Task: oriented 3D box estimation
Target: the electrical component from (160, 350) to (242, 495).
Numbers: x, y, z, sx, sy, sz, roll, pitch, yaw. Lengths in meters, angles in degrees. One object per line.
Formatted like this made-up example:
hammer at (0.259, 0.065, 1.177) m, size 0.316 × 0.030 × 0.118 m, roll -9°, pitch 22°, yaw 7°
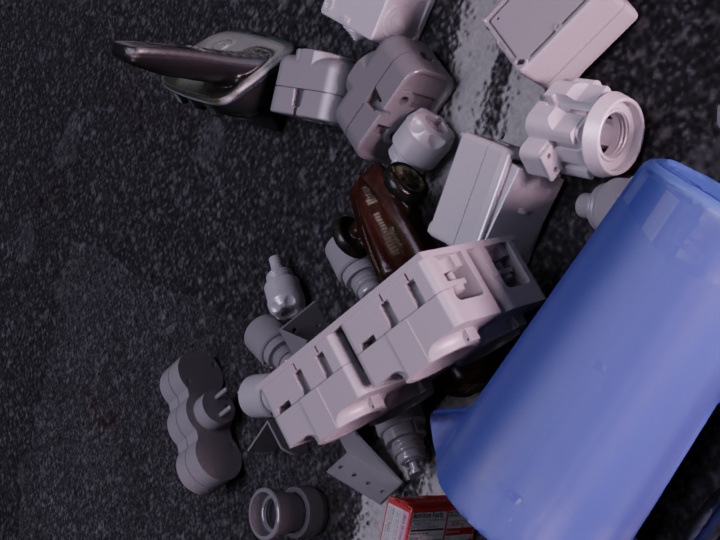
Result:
electrical component at (-0.147, 0.140, 1.044) m, size 0.074 × 0.052 × 0.138 m, roll -40°, pitch 55°, yaw 37°

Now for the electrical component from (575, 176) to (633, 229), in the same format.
electrical component at (0.172, -0.040, 0.718) m, size 0.062 × 0.048 × 0.048 m, roll 14°, pitch 94°, yaw 56°

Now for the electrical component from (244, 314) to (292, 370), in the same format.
electrical component at (-0.074, 0.072, 0.981) m, size 0.078 × 0.040 × 0.040 m, roll 41°, pitch 114°, yaw 44°

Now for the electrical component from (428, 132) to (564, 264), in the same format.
electrical component at (0.099, -0.044, 0.786) m, size 0.061 × 0.062 × 0.096 m, roll 31°, pitch 107°, yaw 47°

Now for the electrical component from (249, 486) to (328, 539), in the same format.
electrical component at (-0.062, 0.210, 0.932) m, size 0.045 × 0.055 × 0.045 m, roll -10°, pitch 76°, yaw 48°

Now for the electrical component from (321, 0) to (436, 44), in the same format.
electrical component at (0.019, -0.242, 0.922) m, size 0.100 × 0.048 × 0.099 m, roll 40°, pitch 113°, yaw 45°

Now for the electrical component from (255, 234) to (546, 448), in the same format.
electrical component at (0.028, 0.055, 0.748) m, size 0.186 × 0.105 × 0.060 m, roll -40°, pitch 71°, yaw 38°

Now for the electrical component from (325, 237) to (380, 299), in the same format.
electrical component at (0.000, 0.000, 0.909) m, size 0.040 × 0.040 × 0.078 m, roll -51°, pitch 50°, yaw 31°

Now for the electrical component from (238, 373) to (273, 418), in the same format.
electrical component at (-0.077, 0.113, 0.977) m, size 0.078 × 0.040 × 0.040 m, roll -11°, pitch 75°, yaw 48°

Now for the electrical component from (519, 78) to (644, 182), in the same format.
electrical component at (0.154, -0.094, 0.730) m, size 0.057 × 0.058 × 0.078 m, roll 19°, pitch 62°, yaw 46°

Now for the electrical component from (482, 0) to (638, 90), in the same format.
electrical component at (0.148, -0.181, 0.760) m, size 0.096 × 0.061 × 0.061 m, roll -45°, pitch 52°, yaw 24°

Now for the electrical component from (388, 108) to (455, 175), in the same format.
electrical component at (0.044, -0.097, 0.873) m, size 0.062 × 0.043 × 0.043 m, roll -50°, pitch 50°, yaw 33°

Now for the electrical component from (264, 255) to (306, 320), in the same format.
electrical component at (-0.072, 0.014, 0.994) m, size 0.035 × 0.035 × 0.061 m, roll -43°, pitch 51°, yaw 36°

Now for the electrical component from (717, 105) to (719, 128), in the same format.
electrical component at (0.237, -0.077, 0.652) m, size 0.040 × 0.040 × 0.046 m, roll 0°, pitch 89°, yaw 49°

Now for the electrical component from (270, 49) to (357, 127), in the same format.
electrical component at (-0.032, -0.162, 0.963) m, size 0.095 × 0.054 × 0.059 m, roll 19°, pitch 98°, yaw 49°

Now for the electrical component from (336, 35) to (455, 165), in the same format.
electrical component at (0.026, -0.143, 0.893) m, size 0.095 × 0.054 × 0.059 m, roll -53°, pitch 49°, yaw 29°

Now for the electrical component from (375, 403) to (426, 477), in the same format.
electrical component at (0.033, 0.125, 0.849) m, size 0.040 × 0.040 × 0.078 m, roll -42°, pitch 55°, yaw 37°
